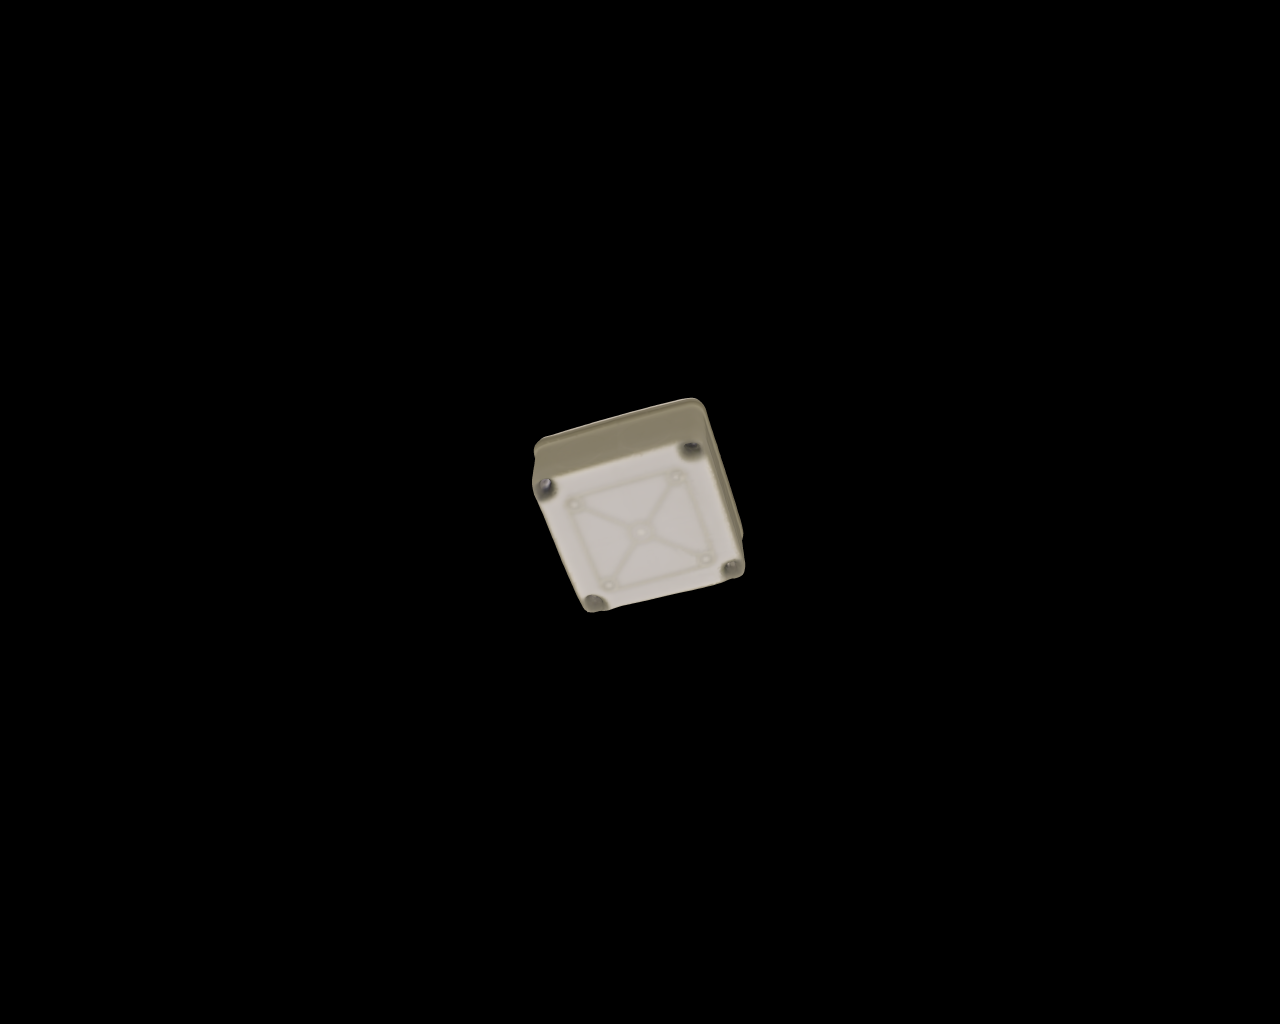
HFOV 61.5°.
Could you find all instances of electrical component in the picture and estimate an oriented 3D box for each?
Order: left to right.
[{"bbox_3d":[0.001,-0.003,0.650,0.109,0.108,0.056,-15,32,9],"label":"electrical component"}]
